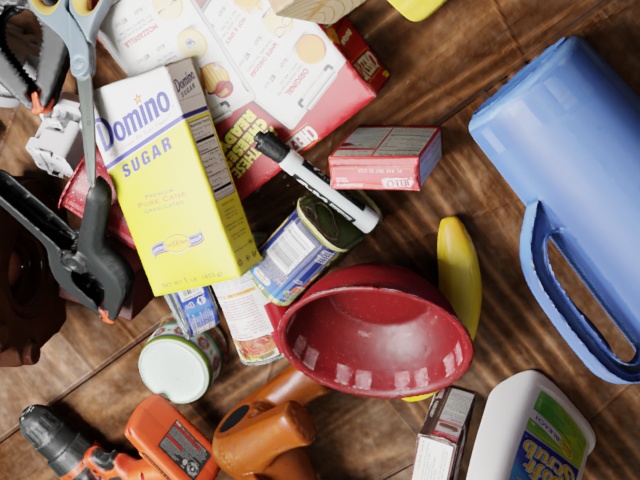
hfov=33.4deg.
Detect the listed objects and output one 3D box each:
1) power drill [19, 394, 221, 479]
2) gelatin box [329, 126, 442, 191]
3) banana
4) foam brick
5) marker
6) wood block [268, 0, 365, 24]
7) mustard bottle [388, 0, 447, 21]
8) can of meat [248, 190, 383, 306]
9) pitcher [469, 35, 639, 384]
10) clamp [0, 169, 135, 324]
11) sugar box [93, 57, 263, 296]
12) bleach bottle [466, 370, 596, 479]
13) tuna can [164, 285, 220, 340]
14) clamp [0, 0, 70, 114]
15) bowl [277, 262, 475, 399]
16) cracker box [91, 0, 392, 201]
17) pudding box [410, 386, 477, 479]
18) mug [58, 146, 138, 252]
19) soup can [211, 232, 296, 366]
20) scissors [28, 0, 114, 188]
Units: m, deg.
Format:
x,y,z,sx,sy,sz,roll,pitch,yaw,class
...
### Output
x,y,z,sx,sy,sz,roll,pitch,yaw,class
-0.197,0.213,1.059,0.184,0.057,0.188,45,138,-13,power drill
0.054,-0.066,0.855,0.073,0.089,0.030,2,113,18,gelatin box
0.103,0.074,0.931,0.069,0.037,0.198,25,118,6,banana
-0.198,0.034,1.007,0.078,0.051,0.053,17,117,11,foam brick
-0.004,-0.048,0.853,0.121,0.020,0.020,37,120,-15,marker
-0.024,-0.268,0.757,0.091,0.090,0.206,-30,82,28,wood block
0.111,-0.254,0.771,0.192,0.058,0.096,-39,92,28,mustard bottle
-0.006,0.001,0.899,0.057,0.102,0.084,47,122,5,can of meat
0.218,-0.022,0.793,0.145,0.149,0.243,-39,93,29,pitcher
-0.216,0.003,0.920,0.120,0.039,0.171,16,138,23,clamp
-0.120,-0.049,0.859,0.093,0.048,0.176,-14,104,30,sugar box
0.161,0.206,0.848,0.068,0.250,0.102,-37,98,28,bleach bottle
-0.123,0.045,0.967,0.033,0.086,0.086,-25,107,-13,tuna can
-0.266,-0.207,0.890,0.164,0.036,0.210,-6,95,7,clamp
0.048,0.067,0.885,0.162,0.055,0.162,6,142,4,bowl
-0.072,-0.163,0.867,0.164,0.072,0.213,-35,100,29,cracker box
0.106,0.200,0.956,0.039,0.090,0.113,12,116,14,pudding box
-0.166,-0.050,0.936,0.081,0.093,0.117,32,129,-3,mug
-0.058,0.052,0.959,0.069,0.068,0.102,-14,107,24,soup can
-0.201,-0.146,0.844,0.096,0.016,0.202,10,93,27,scissors
